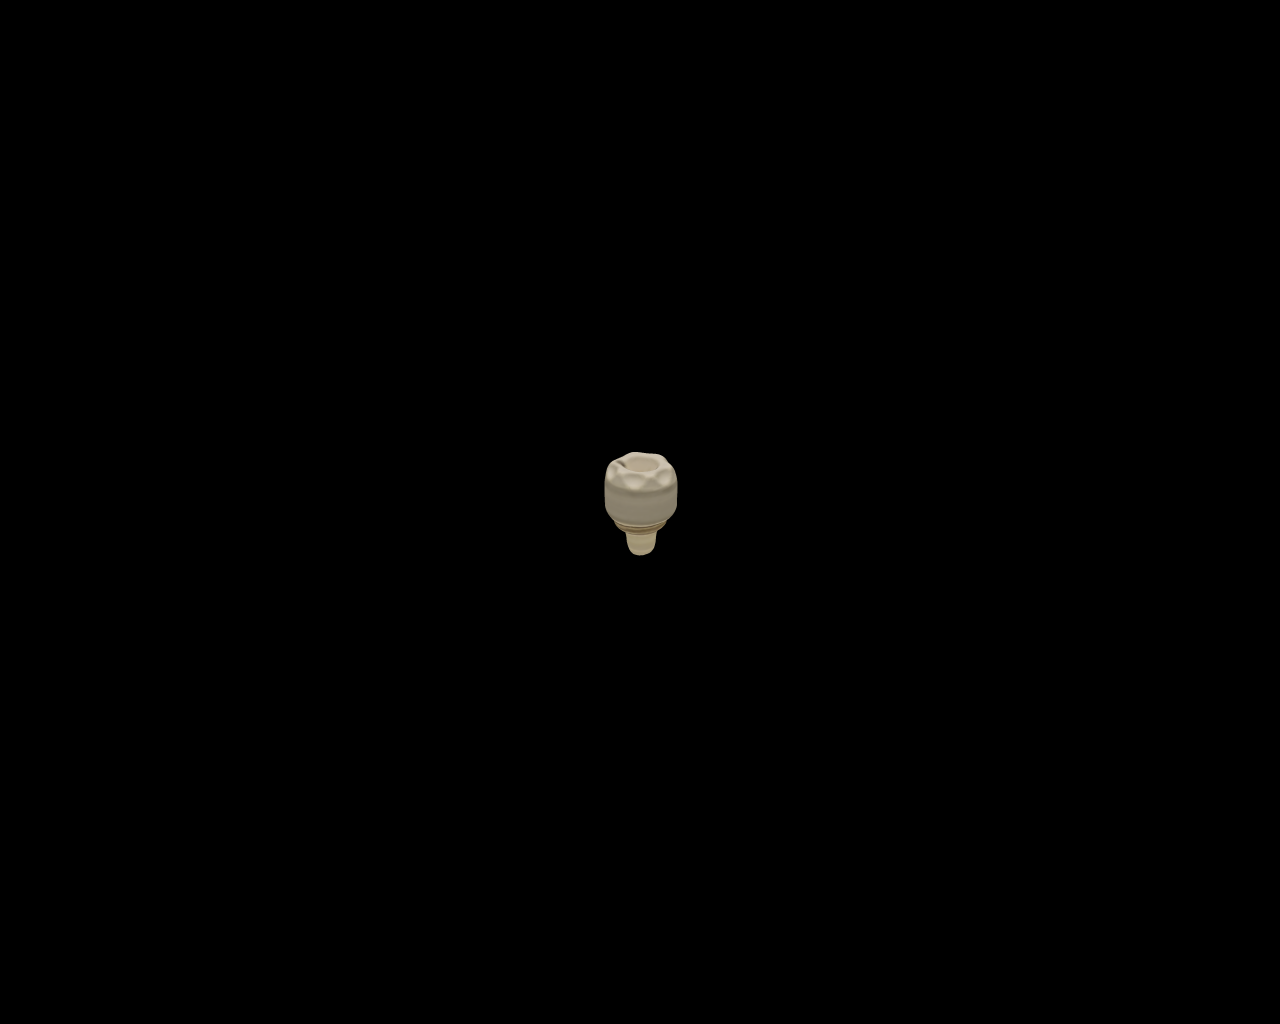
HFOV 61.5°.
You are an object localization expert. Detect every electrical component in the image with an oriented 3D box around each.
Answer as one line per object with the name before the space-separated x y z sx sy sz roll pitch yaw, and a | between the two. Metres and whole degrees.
electrical component | 0.001 -0.003 0.650 0.043 0.062 0.043 0 27 0
